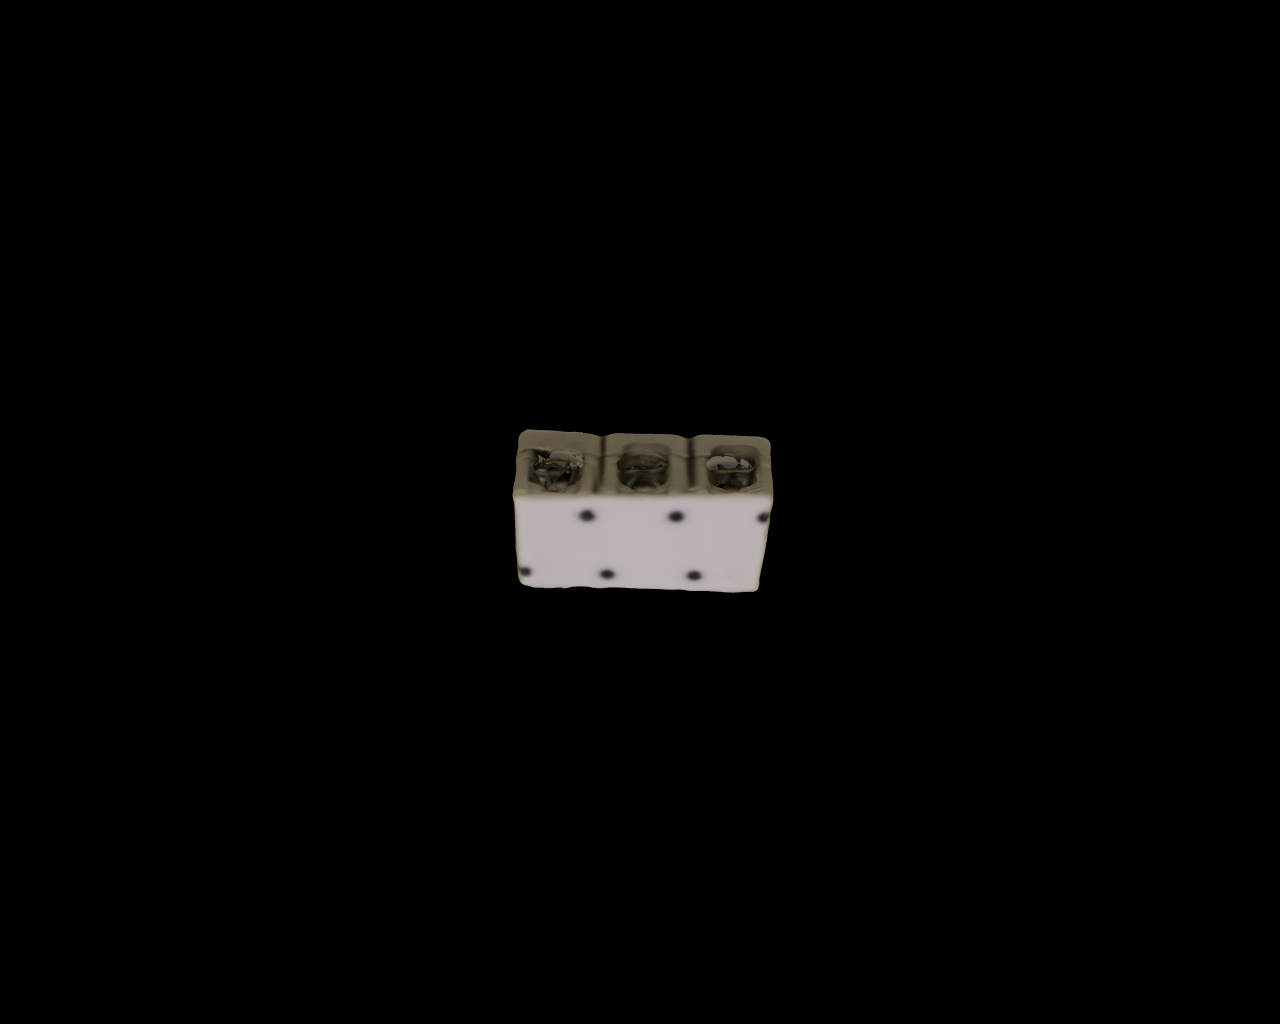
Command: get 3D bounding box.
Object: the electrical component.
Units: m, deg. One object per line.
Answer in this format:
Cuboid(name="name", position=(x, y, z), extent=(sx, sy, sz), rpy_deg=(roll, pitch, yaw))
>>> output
Cuboid(name="electrical component", position=(0.001, -0.003, 0.650), extent=(0.150, 0.062, 0.089), rpy_deg=(2, -43, -2))
